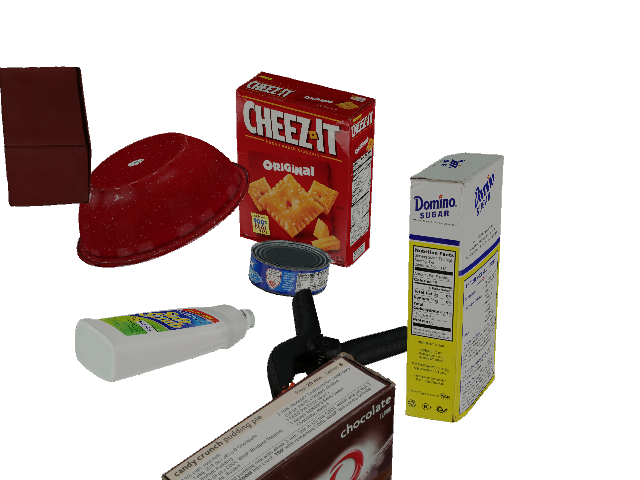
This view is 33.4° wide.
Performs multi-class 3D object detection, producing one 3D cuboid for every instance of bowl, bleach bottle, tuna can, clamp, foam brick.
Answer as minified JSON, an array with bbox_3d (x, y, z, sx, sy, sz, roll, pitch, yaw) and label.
[{"bbox_3d":[-0.144,-0.045,0.903,0.162,0.055,0.162,-18,28,10],"label":"bowl"},{"bbox_3d":[-0.201,0.127,1.458,0.250,0.068,0.103,-11,24,-41],"label":"bleach bottle"},{"bbox_3d":[-0.033,0.029,1.137,0.086,0.034,0.086,7,19,-3],"label":"tuna can"},{"bbox_3d":[-0.004,0.098,0.954,0.120,0.039,0.171,20,28,26],"label":"clamp"},{"bbox_3d":[-0.176,-0.067,0.680,0.051,0.078,0.053,-4,-42,-16],"label":"foam brick"}]

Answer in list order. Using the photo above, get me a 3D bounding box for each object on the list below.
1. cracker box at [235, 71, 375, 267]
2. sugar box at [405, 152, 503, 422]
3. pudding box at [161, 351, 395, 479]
[{"bbox_3d":[-0.021,-0.086,1.334,0.164,0.214,0.072,17,36,24],"label":"cracker box"},{"bbox_3d":[0.095,0.031,0.762,0.048,0.176,0.093,5,17,26],"label":"sugar box"},{"bbox_3d":[-0.016,0.116,0.487,0.039,0.090,0.113,30,47,34],"label":"pudding box"}]
